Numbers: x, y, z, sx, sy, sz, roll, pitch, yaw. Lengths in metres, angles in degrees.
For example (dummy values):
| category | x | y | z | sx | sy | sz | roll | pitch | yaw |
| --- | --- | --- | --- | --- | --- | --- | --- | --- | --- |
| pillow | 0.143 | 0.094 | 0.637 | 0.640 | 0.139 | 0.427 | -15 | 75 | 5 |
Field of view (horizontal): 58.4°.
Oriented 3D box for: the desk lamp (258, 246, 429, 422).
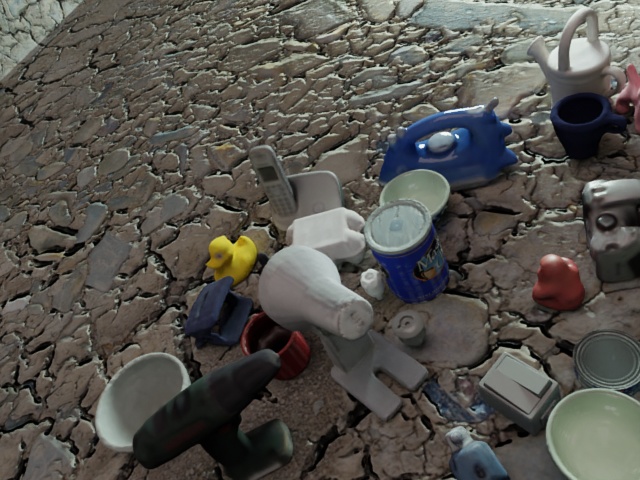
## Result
| category | x | y | z | sx | sy | sz | roll | pitch | yaw |
| --- | --- | --- | --- | --- | --- | --- | --- | --- | --- |
| desk lamp | 0.030 | 0.120 | 0.806 | 0.118 | 0.214 | 0.202 | -46 | 47 | -15 |

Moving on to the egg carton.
| category | x | y | z | sx | sy | sz | roll | pitch | yaw |
| --- | --- | --- | --- | --- | --- | --- | --- | --- | --- |
| egg carton | 0.009 | 0.004 | 1.019 | 0.150 | 0.070 | 0.107 | -15 | 47 | 15 |

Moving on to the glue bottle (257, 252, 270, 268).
| category | x | y | z | sx | sy | sz | roll | pitch | yaw |
| --- | --- | --- | --- | --- | --- | --- | --- | --- | --- |
| glue bottle | -0.057 | 0.074 | 0.919 | 0.078 | 0.174 | 0.037 | -23 | 45 | 7 |

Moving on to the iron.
| category | x | y | z | sx | sy | sz | roll | pitch | yaw |
| --- | --- | --- | --- | --- | --- | --- | --- | --- | --- |
| iron | 0.208 | -0.169 | 1.017 | 0.257 | 0.142 | 0.118 | -11 | 48 | 18 |

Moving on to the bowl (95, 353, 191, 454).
| category | x | y | z | sx | sy | sz | roll | pitch | yaw |
| --- | --- | --- | --- | --- | --- | --- | --- | --- | --- |
| bowl | -0.271 | 0.272 | 0.926 | 0.167 | 0.075 | 0.167 | -14 | 47 | 16 |

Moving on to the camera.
| category | x | y | z | sx | sy | sz | roll | pitch | yaw |
| --- | --- | --- | --- | --- | --- | --- | --- | --- | --- |
| camera | 0.447 | -0.030 | 0.806 | 0.136 | 0.101 | 0.143 | -8 | 49 | 21 |

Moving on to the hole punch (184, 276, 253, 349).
| category | x | y | z | sx | sy | sz | roll | pitch | yaw |
| --- | --- | --- | --- | --- | --- | --- | --- | --- | --- |
| hole punch | -0.188 | 0.125 | 0.999 | 0.100 | 0.091 | 0.109 | -2 | 52 | 26 |

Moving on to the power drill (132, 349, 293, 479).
| category | x | y | z | sx | sy | sz | roll | pitch | yaw |
| --- | --- | --- | --- | --- | --- | --- | --- | --- | --- |
| power drill | -0.120 | 0.249 | 0.774 | 0.229 | 0.209 | 0.075 | -29 | 45 | 2 |

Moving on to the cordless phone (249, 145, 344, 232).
| category | x | y | z | sx | sy | sz | roll | pitch | yaw |
| --- | --- | --- | --- | --- | --- | --- | --- | --- | --- |
| cordless phone | -0.043 | -0.103 | 1.056 | 0.147 | 0.186 | 0.094 | -10 | 49 | 20 |

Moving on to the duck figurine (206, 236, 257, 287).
| category | x | y | z | sx | sy | sz | roll | pitch | yaw |
| --- | --- | --- | --- | --- | --- | --- | --- | --- | --- |
| duck figurine | -0.173 | 0.027 | 1.079 | 0.077 | 0.086 | 0.105 | 18 | 62 | 37 |

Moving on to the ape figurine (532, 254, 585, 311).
| category | x | y | z | sx | sy | sz | roll | pitch | yaw |
| --- | --- | --- | --- | --- | --- | --- | --- | --- | --- |
| ape figurine | 0.330 | 0.053 | 0.799 | 0.078 | 0.092 | 0.076 | -30 | 45 | 0 |

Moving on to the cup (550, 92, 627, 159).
| category | x | y | z | sx | sy | sz | roll | pitch | yaw |
| --- | --- | --- | --- | --- | --- | --- | --- | --- | --- |
| cup | 0.442 | -0.177 | 0.939 | 0.117 | 0.095 | 0.092 | 24 | 66 | 39 |

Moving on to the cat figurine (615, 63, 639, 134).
| category | x | y | z | sx | sy | sz | roll | pitch | yaw |
| --- | --- | --- | --- | --- | --- | --- | --- | --- | --- |
| cat figurine | 0.538 | -0.241 | 0.930 | 0.067 | 0.118 | 0.127 | -24 | 45 | 6 |

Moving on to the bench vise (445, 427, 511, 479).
| category | x | y | z | sx | sy | sz | roll | pitch | yaw |
| --- | --- | --- | --- | --- | --- | --- | --- | --- | --- |
| bench vise | 0.180 | 0.283 | 0.586 | 0.121 | 0.220 | 0.206 | -45 | 47 | -14 |

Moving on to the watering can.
| category | x | y | z | sx | sy | sz | roll | pitch | yaw |
| --- | --- | --- | --- | --- | --- | --- | --- | --- | --- |
| watering can | 0.435 | -0.302 | 0.980 | 0.172 | 0.195 | 0.101 | 12 | 58 | 34 |
